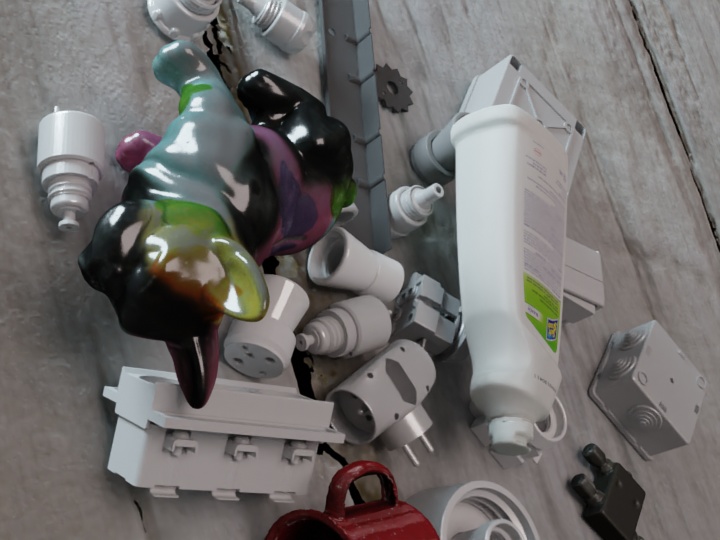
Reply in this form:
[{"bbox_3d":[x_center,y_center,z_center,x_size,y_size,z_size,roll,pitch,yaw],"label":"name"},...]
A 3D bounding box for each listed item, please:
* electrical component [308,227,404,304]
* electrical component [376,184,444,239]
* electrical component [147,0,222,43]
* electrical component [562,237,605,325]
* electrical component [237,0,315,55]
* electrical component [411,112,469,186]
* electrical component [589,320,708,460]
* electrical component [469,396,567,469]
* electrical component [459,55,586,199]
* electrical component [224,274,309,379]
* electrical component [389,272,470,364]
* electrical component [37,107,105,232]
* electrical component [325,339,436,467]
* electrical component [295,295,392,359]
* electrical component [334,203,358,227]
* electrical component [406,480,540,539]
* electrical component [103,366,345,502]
[{"bbox_3d":[0.000,0.000,0.785,0.065,0.044,0.044,24,53,-37],"label":"electrical component"},{"bbox_3d":[0.040,-0.049,0.832,0.035,0.061,0.035,21,56,-34],"label":"electrical component"},{"bbox_3d":[-0.118,-0.195,0.766,0.048,0.062,0.048,20,56,-34],"label":"electrical component"},{"bbox_3d":[0.151,0.007,0.902,0.096,0.062,0.061,22,55,-33],"label":"electrical component"},{"bbox_3d":[-0.067,-0.195,0.833,0.061,0.035,0.035,30,51,-23],"label":"electrical component"},{"bbox_3d":[0.075,-0.099,0.895,0.045,0.055,0.045,21,55,-34],"label":"electrical component"},{"bbox_3d":[0.260,0.105,0.957,0.099,0.048,0.099,48,45,-12],"label":"electrical component"},{"bbox_3d":[0.124,0.118,0.823,0.066,0.055,0.048,50,44,-10],"label":"electrical component"},{"bbox_3d":[0.141,-0.116,0.963,0.109,0.056,0.108,41,47,-19],"label":"electrical component"},{"bbox_3d":[-0.062,0.037,0.706,0.045,0.045,0.055,36,49,-23],"label":"electrical component"},{"bbox_3d":[0.057,0.041,0.812,0.055,0.048,0.066,29,51,-18],"label":"electrical component"},{"bbox_3d":[-0.177,-0.060,0.657,0.040,0.040,0.078,15,59,-37],"label":"electrical component"},{"bbox_3d":[0.024,0.099,0.751,0.077,0.043,0.079,-34,93,-46],"label":"electrical component"},{"bbox_3d":[-0.013,0.042,0.750,0.078,0.040,0.040,-13,78,-45],"label":"electrical component"},{"bbox_3d":[-0.031,-0.059,0.785,0.045,0.045,0.055,-9,74,-44],"label":"electrical component"},{"bbox_3d":[0.080,0.197,0.737,0.108,0.060,0.108,21,56,-33],"label":"electrical component"},{"bbox_3d":[-0.082,0.099,0.636,0.121,0.079,0.063,12,90,-38],"label":"electrical component"}]
